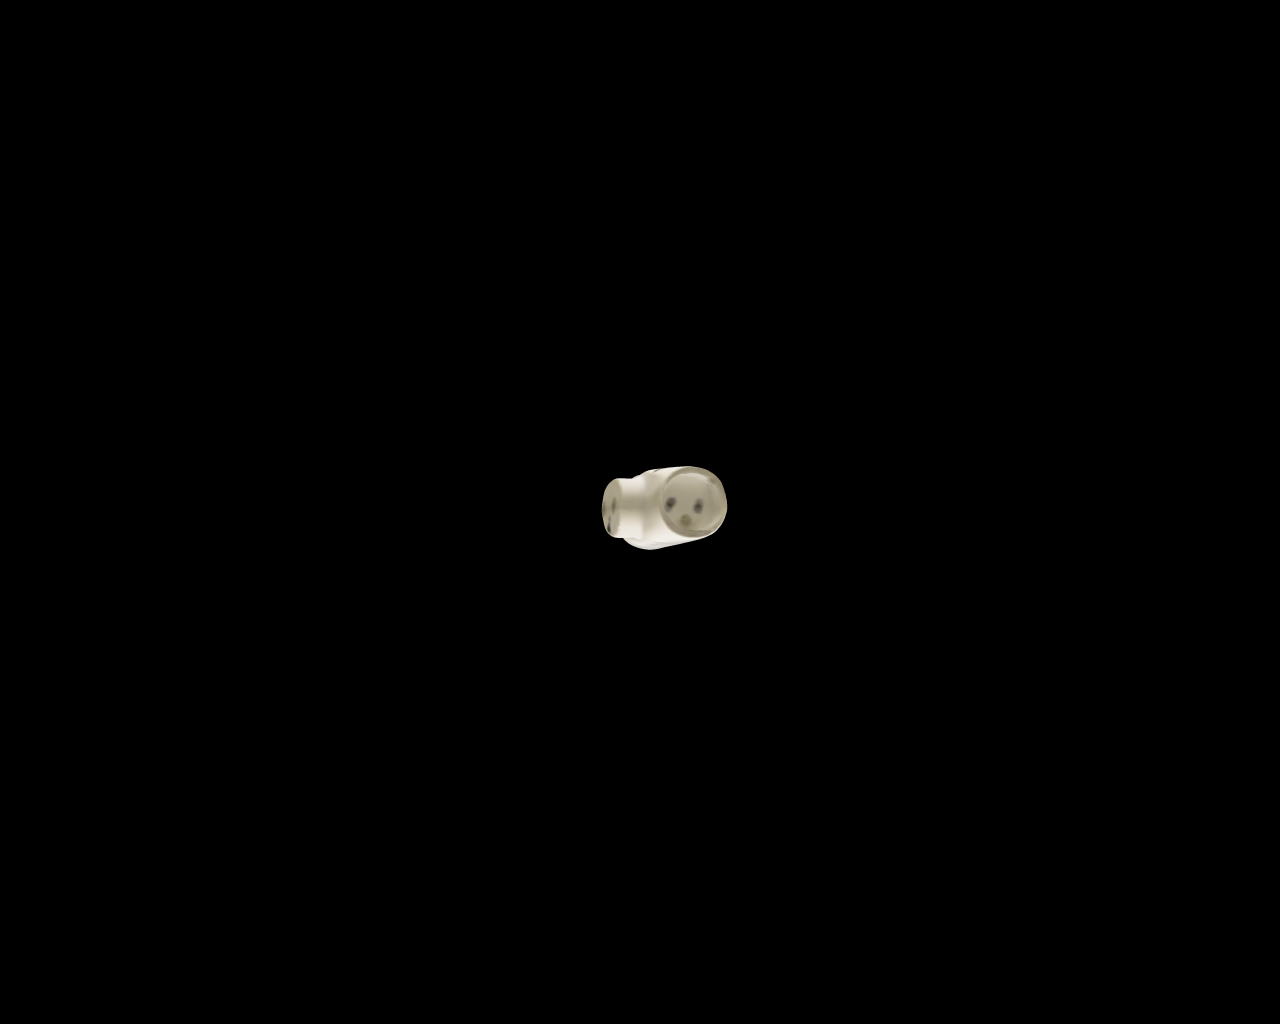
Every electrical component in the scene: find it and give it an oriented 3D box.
[{"bbox_3d":[0.001,-0.003,0.650,0.079,0.043,0.077,2,-7,-19],"label":"electrical component"}]
